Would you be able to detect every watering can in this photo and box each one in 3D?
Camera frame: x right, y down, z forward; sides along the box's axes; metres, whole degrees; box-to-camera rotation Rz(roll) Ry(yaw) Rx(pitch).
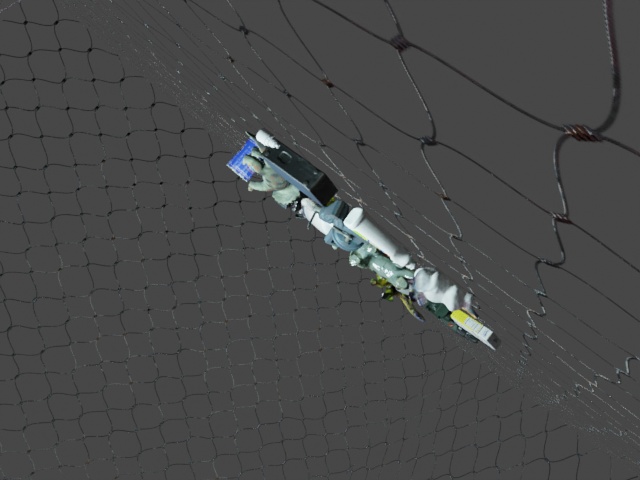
[{"bbox_3d":[0.006,-0.097,1.930,0.343,0.104,0.227,38,180,-40],"label":"watering can"}]

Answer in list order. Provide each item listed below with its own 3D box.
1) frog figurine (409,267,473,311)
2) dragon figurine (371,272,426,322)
[{"bbox_3d":[0.343,0.136,1.432,0.159,0.125,0.135,-5,141,30],"label":"frog figurine"},{"bbox_3d":[0.318,0.176,2.277,0.405,0.121,0.247,49,-165,-21],"label":"dragon figurine"}]
